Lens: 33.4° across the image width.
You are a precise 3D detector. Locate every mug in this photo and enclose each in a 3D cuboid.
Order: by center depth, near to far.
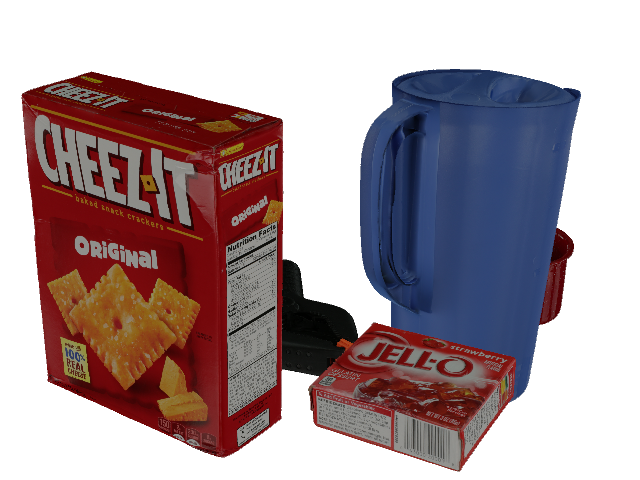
[{"bbox_3d":[0.213,0.030,1.131,0.093,0.081,0.117,-5,31,-8],"label":"mug"}]

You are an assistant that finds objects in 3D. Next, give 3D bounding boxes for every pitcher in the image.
[{"bbox_3d":[0.104,0.000,0.791,0.149,0.243,0.145,4,19,5],"label":"pitcher"}]

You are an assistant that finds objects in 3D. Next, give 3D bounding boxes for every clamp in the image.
[{"bbox_3d":[-0.031,0.064,0.900,0.164,0.036,0.210,-19,26,-40],"label":"clamp"}]

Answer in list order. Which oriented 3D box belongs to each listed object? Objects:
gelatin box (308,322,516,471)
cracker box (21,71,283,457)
[{"bbox_3d":[0.050,0.080,0.571,0.089,0.030,0.073,13,31,29],"label":"gelatin box"},{"bbox_3d":[-0.108,0.015,0.687,0.164,0.214,0.072,17,30,31],"label":"cracker box"}]
